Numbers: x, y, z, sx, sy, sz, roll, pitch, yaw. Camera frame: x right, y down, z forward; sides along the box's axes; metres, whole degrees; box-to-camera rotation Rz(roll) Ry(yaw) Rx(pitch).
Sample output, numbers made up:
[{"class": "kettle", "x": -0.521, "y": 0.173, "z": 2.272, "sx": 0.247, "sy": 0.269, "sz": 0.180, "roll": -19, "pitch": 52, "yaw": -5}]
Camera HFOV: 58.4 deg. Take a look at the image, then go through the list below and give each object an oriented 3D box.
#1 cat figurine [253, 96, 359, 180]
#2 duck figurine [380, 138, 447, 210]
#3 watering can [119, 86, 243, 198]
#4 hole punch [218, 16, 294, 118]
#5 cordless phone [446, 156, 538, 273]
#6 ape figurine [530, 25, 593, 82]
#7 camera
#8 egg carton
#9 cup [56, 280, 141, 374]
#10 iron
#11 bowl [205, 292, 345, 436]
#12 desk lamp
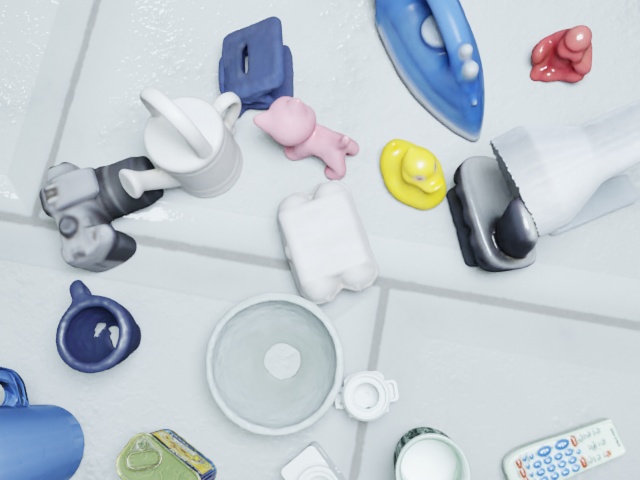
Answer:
[{"class": "cat figurine", "x": -0.016, "y": -0.141, "z": 0.739, "sx": 0.127, "sy": 0.118, "sz": 0.067, "roll": 23, "pitch": 81, "yaw": 9}, {"class": "duck figurine", "x": 0.121, "y": -0.093, "z": 0.735, "sx": 0.077, "sy": 0.086, "sz": 0.104, "roll": -38, "pitch": 78, "yaw": -4}, {"class": "watering can", "x": -0.168, "y": -0.119, "z": 0.707, "sx": 0.100, "sy": 0.194, "sz": 0.173, "roll": 22, "pitch": 81, "yaw": 9}, {"class": "hole punch", "x": -0.090, "y": -0.235, "z": 0.778, "sx": 0.101, "sy": 0.091, "sz": 0.109, "roll": -4, "pitch": 78, "yaw": 4}, {"class": "cordless phone", "x": 0.213, "y": -0.042, "z": 0.666, "sx": 0.094, "sy": 0.185, "sz": 0.147, "roll": -17, "pitch": 77, "yaw": 1}, {"class": "ape figurine", "x": 0.324, "y": -0.248, "z": 0.748, "sx": 0.076, "sy": 0.092, "sz": 0.077, "roll": -43, "pitch": 78, "yaw": -5}, {"class": "camera", "x": -0.278, "y": -0.048, "z": 0.749, "sx": 0.137, "sy": 0.101, "sz": 0.143, "roll": -21, "pitch": 77, "yaw": 0}, {"class": "egg carton", "x": 0.007, "y": 0.003, "z": 0.732, "sx": 0.107, "sy": 0.069, "sz": 0.150, "roll": -20, "pitch": 77, "yaw": 0}, {"class": "cup", "x": -0.271, "y": 0.108, "z": 0.719, "sx": 0.091, "sy": 0.095, "sz": 0.117, "roll": -27, "pitch": 77, "yaw": -1}, {"class": "iron", "x": 0.159, "y": -0.264, "z": 0.739, "sx": 0.118, "sy": 0.141, "sz": 0.258, "roll": -23, "pitch": 77, "yaw": 0}, {"class": "bowl", "x": -0.051, "y": 0.150, "z": 0.703, "sx": 0.167, "sy": 0.075, "sz": 0.167, "roll": -1, "pitch": 78, "yaw": 4}, {"class": "desk lamp", "x": 0.289, "y": -0.080, "z": 0.654, "sx": 0.203, "sy": 0.213, "sz": 0.118, "roll": -23, "pitch": 77, "yaw": 0}]
